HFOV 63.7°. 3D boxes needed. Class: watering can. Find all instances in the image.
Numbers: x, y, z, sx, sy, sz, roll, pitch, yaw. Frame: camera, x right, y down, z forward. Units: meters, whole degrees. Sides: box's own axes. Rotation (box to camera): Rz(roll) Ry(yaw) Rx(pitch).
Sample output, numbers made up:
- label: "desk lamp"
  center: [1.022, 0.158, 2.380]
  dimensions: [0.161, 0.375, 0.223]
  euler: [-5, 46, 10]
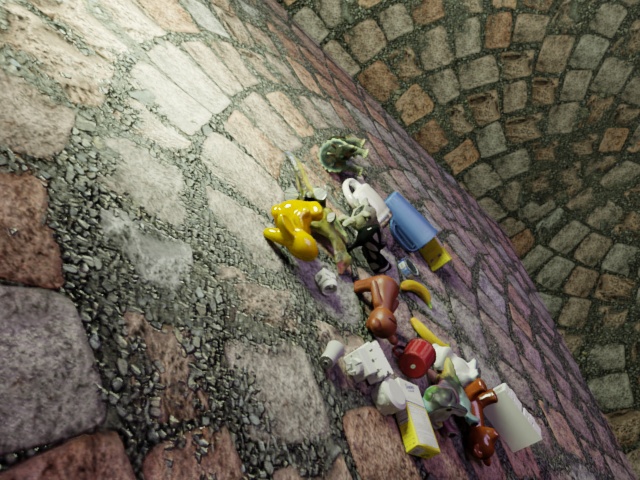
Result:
- label: "watering can"
  center: [0.180, -0.147, 1.927]
  dimensions: [0.224, 0.103, 0.352]
  euler: [49, 21, -2]

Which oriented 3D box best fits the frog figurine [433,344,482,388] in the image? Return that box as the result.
- label: "frog figurine"
  center: [0.403, 0.397, 1.588]
  dimensions: [0.160, 0.120, 0.140]
  euler: [16, 34, 9]

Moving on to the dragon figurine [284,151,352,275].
- label: "dragon figurine"
  center: [0.005, -0.080, 1.581]
  dimensions: [0.239, 0.121, 0.419]
  euler: [47, 20, -53]
